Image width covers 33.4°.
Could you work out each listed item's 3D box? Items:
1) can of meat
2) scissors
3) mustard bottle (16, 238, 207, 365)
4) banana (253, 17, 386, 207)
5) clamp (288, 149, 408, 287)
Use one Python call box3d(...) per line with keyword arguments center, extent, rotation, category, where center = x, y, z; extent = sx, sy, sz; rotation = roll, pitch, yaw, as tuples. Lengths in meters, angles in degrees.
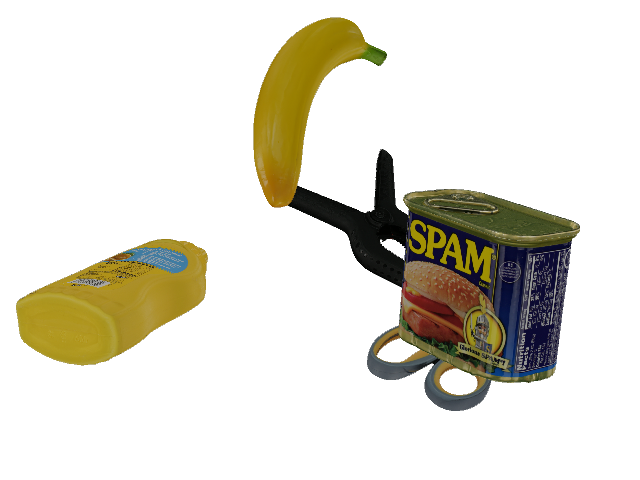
box3d(center=(0.089, 0.023, 0.591), extent=(0.057, 0.084, 0.102), rotation=(-7, 19, -34), category="can of meat")
box3d(center=(0.128, 0.072, 0.791), extent=(0.201, 0.016, 0.096), rotation=(-16, 41, -29), category="scissors")
box3d(center=(-0.149, 0.040, 0.866), extent=(0.096, 0.058, 0.191), rotation=(4, 18, 26), category="mustard bottle")
box3d(center=(-0.008, -0.107, 0.763), extent=(0.069, 0.197, 0.037), rotation=(39, -40, -8), category="banana")
box3d(center=(0.052, -0.018, 1.211), extent=(0.164, 0.210, 0.036), rotation=(-14, -38, -24), category="clamp")
